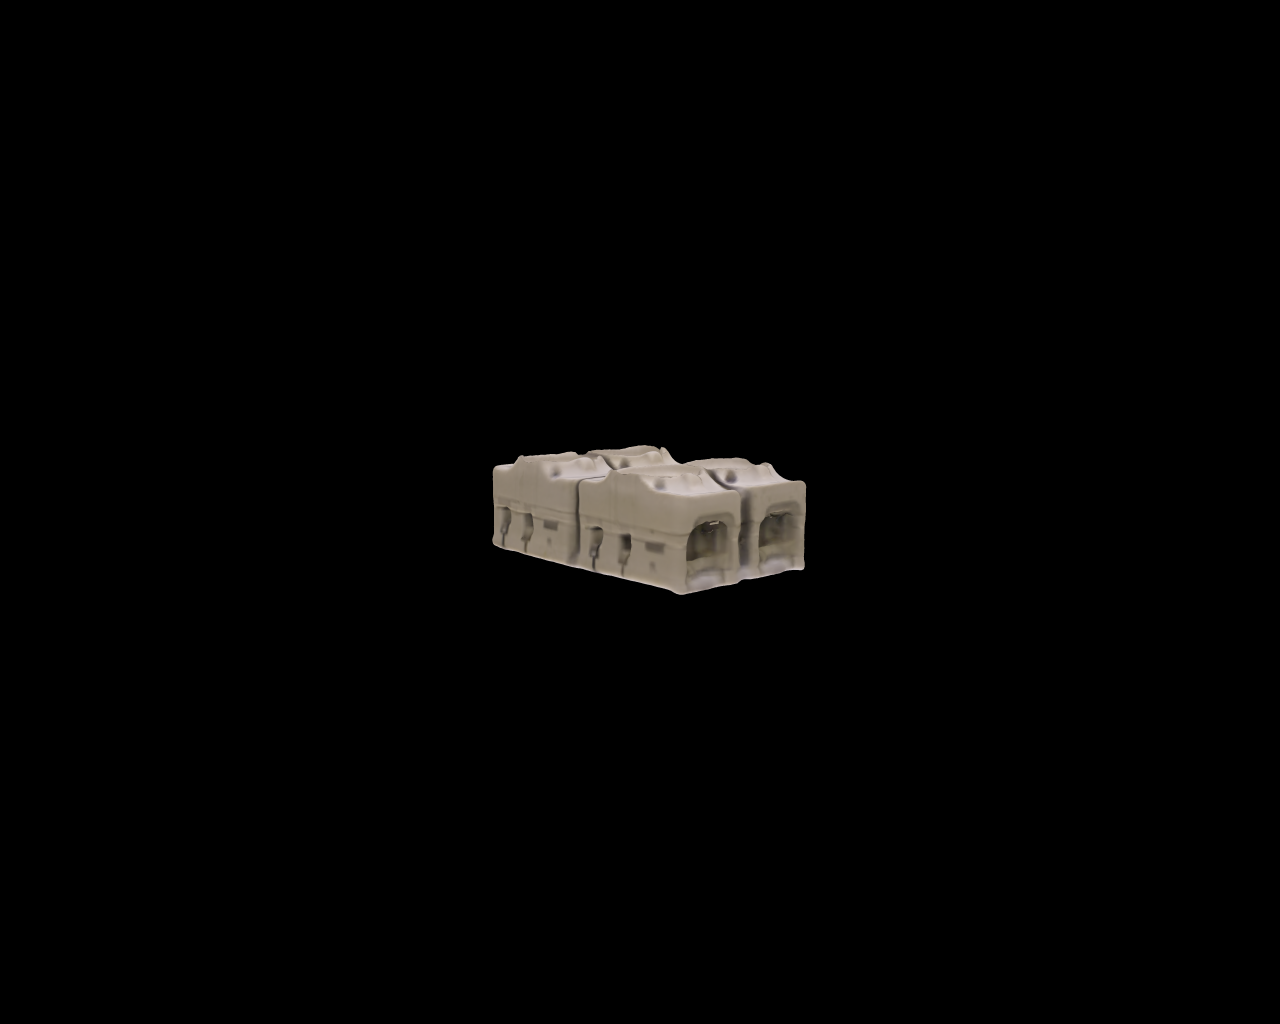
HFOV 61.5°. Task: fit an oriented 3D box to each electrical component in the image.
[{"bbox_3d":[0.001,-0.003,0.650,0.105,0.060,0.186,-7,12,-39],"label":"electrical component"}]
